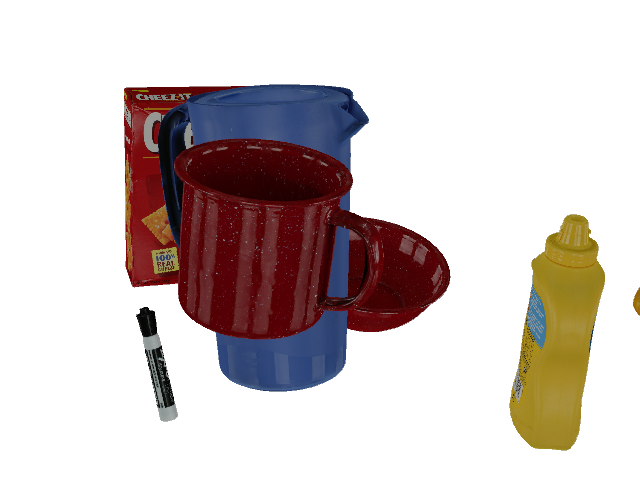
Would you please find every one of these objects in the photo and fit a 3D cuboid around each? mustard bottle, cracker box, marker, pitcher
[{"bbox_3d":[0.195,0.069,0.874,0.058,0.192,0.096,4,26,3],"label":"mustard bottle"},{"bbox_3d":[-0.134,-0.060,1.190,0.164,0.214,0.072,-3,24,-17],"label":"cracker box"},{"bbox_3d":[-0.168,0.126,1.093,0.020,0.121,0.020,-10,13,2],"label":"marker"},{"bbox_3d":[-0.046,-0.007,0.881,0.144,0.243,0.149,-7,15,-19],"label":"pitcher"}]

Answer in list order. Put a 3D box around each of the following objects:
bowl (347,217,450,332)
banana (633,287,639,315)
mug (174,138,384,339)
[{"bbox_3d":[0.046,0.042,1.069,0.162,0.055,0.162,5,35,-4],"label":"bowl"},{"bbox_3d":[0.298,0.018,0.699,0.198,0.037,0.069,-3,33,0],"label":"banana"},{"bbox_3d":[-0.022,0.002,0.564,0.117,0.081,0.093,15,25,17],"label":"mug"}]
